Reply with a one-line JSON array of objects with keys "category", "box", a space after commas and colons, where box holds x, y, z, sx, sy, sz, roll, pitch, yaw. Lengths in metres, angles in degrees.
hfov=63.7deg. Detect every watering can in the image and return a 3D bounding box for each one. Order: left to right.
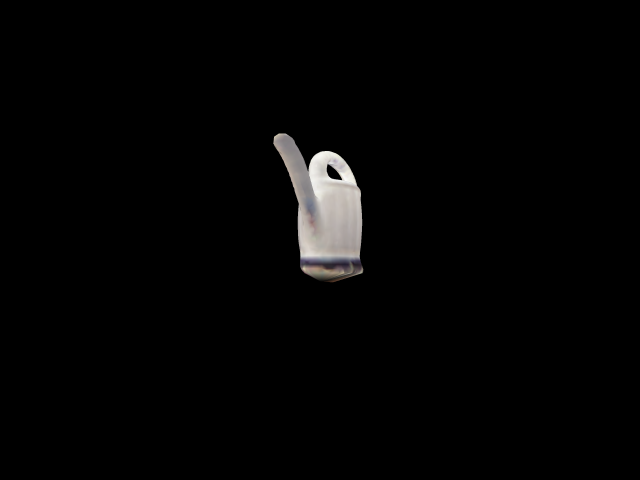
[{"category": "watering can", "box": [0.003, -0.043, 0.850, 0.104, 0.225, 0.346, -3, -6, 22]}]
